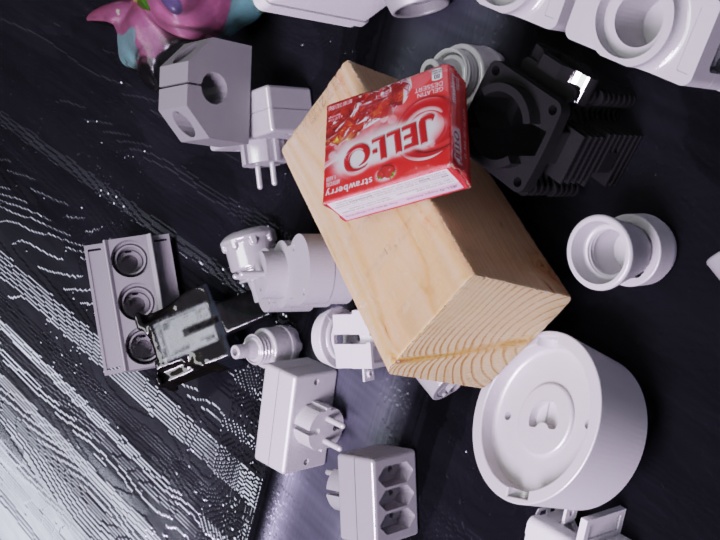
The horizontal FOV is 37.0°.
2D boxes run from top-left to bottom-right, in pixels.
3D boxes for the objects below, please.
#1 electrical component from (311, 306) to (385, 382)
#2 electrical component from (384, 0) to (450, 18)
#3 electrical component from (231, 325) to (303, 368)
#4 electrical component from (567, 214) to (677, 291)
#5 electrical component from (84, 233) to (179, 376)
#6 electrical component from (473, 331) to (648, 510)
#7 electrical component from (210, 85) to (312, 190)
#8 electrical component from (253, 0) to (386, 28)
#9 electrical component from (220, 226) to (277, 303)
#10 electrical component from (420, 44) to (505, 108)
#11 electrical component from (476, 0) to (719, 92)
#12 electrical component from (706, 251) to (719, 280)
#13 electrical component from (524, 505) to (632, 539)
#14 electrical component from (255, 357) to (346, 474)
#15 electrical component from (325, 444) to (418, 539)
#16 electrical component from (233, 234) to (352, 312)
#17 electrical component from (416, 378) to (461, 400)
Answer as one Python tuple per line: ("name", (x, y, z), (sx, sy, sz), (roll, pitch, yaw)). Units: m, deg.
("electrical component", (-0.003, 0.051, 0.822), (0.055, 0.048, 0.066), (-4, 91, 38))
("electrical component", (0.038, -0.210, 0.755), (0.066, 0.048, 0.055), (-11, 88, 20))
("electrical component", (-0.079, 0.064, 0.887), (0.035, 0.061, 0.035), (4, 96, 45))
("electrical component", (0.158, -0.012, 0.645), (0.045, 0.055, 0.045), (4, 96, 45))
("electrical component", (-0.210, 0.033, 1.011), (0.063, 0.079, 0.121), (146, 115, -74))
("electrical component", (0.129, 0.098, 0.672), (0.108, 0.060, 0.108), (-32, 48, 44))
("electrical component", (-0.081, -0.105, 0.886), (0.083, 0.047, 0.075), (-9, 87, 45))
("electrical component", (-0.034, -0.241, 0.786), (0.056, 0.109, 0.108), (-28, 74, 40))
("electrical component", (-0.088, -0.004, 0.905), (0.048, 0.048, 0.062), (-16, 88, 45))
("electrical component", (0.067, -0.131, 0.723), (0.043, 0.062, 0.043), (4, 96, 45))
("electrical component", (0.148, -0.188, 0.638), (0.186, 0.060, 0.105), (35, 117, 38))
("electrical component", (0.226, 0.014, 0.590), (0.044, 0.044, 0.065), (-36, 73, 41))
("electrical component", (0.138, 0.187, 0.691), (0.064, 0.042, 0.081), (24, 109, 46))
("electrical component", (-0.039, 0.122, 0.862), (0.076, 0.047, 0.083), (19, 106, 43))
("electrical component", (0.000, 0.169, 0.825), (0.077, 0.047, 0.065), (0, 93, 45))
("electrical component", (-0.059, 0.003, 0.821), (0.138, 0.074, 0.052), (165, 104, -68))
("electrical component", (0.048, 0.060, 0.773), (0.065, 0.044, 0.044), (51, 126, 24))
